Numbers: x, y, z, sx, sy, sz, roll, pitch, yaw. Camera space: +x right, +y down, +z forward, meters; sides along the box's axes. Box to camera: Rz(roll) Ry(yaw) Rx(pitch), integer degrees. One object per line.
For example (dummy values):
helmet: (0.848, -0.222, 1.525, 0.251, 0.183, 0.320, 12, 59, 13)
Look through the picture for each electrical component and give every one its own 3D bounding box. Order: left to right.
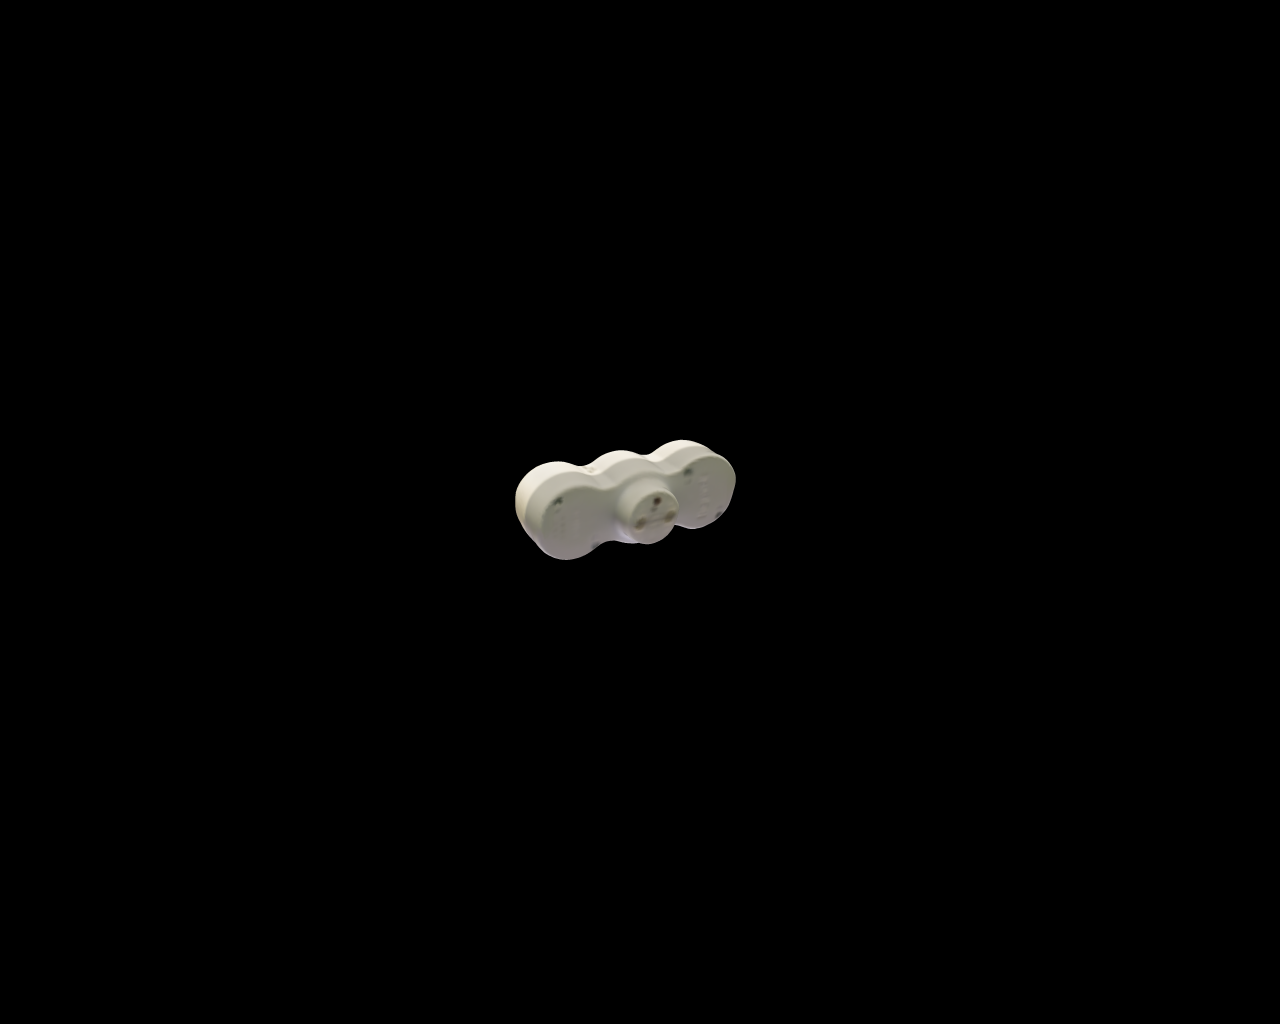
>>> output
electrical component: (0.001, -0.003, 0.650, 0.138, 0.052, 0.074, -12, 28, -25)
